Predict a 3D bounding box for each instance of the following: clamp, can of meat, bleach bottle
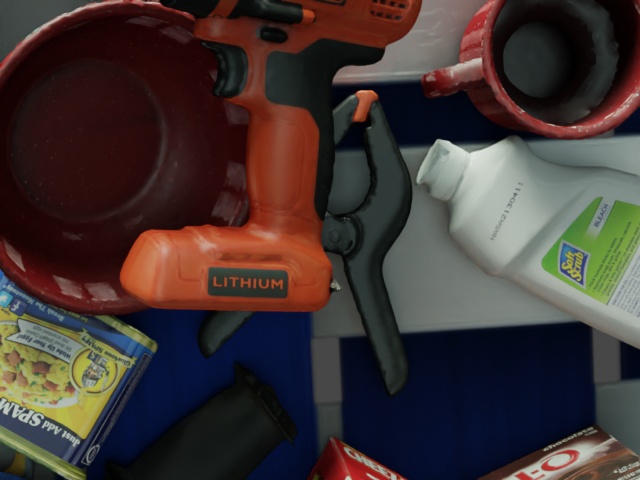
[{"bbox_3d":[-0.004,0.001,0.594,0.120,0.039,0.171,4,92,-11],"label":"clamp"},{"bbox_3d":[-0.149,0.069,0.570,0.102,0.057,0.084,31,77,-8],"label":"can of meat"},{"bbox_3d":[0.175,0.003,0.599,0.250,0.068,0.102,25,91,-5],"label":"bleach bottle"}]

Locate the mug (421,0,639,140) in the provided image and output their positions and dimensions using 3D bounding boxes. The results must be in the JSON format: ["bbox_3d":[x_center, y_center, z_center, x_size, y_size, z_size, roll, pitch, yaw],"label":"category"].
[{"bbox_3d":[0.111,-0.096,0.573,0.117,0.081,0.093,-18,96,-4],"label":"mug"}]

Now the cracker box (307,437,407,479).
[{"bbox_3d":[0.006,0.210,0.523,0.072,0.214,0.164,31,92,-9],"label":"cracker box"}]

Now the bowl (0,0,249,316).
[{"bbox_3d":[-0.110,-0.045,0.552,0.161,0.055,0.162,-12,114,-31],"label":"bowl"}]

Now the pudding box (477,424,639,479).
[{"bbox_3d":[0.125,0.150,0.592,0.113,0.090,0.039,-22,98,-4],"label":"pudding box"}]

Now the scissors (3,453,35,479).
[{"bbox_3d":[-0.156,0.166,0.605,0.201,0.016,0.096,36,91,-7],"label":"scissors"}]

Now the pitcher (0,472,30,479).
[{"bbox_3d":[-0.201,0.245,0.543,0.149,0.145,0.243,12,96,-45],"label":"pitcher"}]

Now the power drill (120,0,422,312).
[{"bbox_3d":[-0.045,-0.061,0.510,0.184,0.057,0.188,5,103,-27],"label":"power drill"}]
